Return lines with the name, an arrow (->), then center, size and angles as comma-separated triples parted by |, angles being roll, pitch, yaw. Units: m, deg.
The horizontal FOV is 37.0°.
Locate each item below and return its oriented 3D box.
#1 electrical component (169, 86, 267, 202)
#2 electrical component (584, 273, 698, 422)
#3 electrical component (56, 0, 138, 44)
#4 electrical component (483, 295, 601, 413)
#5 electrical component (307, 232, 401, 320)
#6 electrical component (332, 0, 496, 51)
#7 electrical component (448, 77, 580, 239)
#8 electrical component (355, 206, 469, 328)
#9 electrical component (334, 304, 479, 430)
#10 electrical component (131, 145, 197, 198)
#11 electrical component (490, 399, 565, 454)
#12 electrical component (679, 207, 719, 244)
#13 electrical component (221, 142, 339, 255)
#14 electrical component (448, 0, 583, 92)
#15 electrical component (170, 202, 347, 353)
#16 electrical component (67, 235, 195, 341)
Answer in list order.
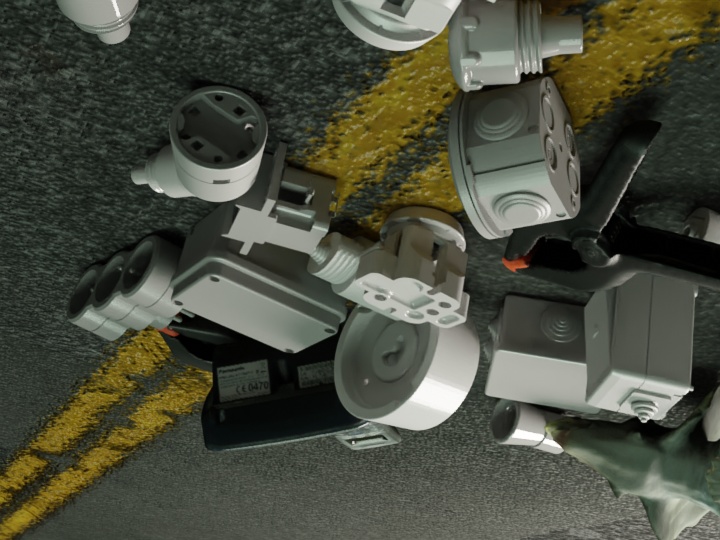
electrical component -> -0.083, -0.072, 0.629 | 0.055, 0.055, 0.047 | 13, 156, -3
electrical component -> 0.182, 0.054, 0.714 | 0.061, 0.096, 0.061 | 12, 153, 0
electrical component -> -0.129, -0.138, 0.533 | 0.043, 0.043, 0.062 | 8, 154, 7
electrical component -> 0.142, 0.062, 0.797 | 0.100, 0.048, 0.099 | 9, 153, 6
electrical component -> 0.000, 0.000, 0.743 | 0.081, 0.043, 0.043 | 25, 150, -24
electrical component -> 0.021, -0.133, 0.468 | 0.078, 0.058, 0.057 | 18, 149, -12
electrical component -> 0.081, -0.059, 0.561 | 0.051, 0.080, 0.080 | -10, 146, 26
electrical component -> 0.038, -0.004, 0.704 | 0.078, 0.057, 0.058 | 27, 149, -26
electrical component -> 0.039, 0.065, 0.786 | 0.060, 0.108, 0.108 | 25, 150, -36
electrical component -> -0.119, -0.063, 0.681 | 0.061, 0.035, 0.035 | -3, 149, 31
electrical component -> 0.153, 0.138, 0.947 | 0.065, 0.044, 0.044 | 19, 152, -23
electrical component -> 0.222, -0.011, 0.638 | 0.065, 0.044, 0.044 | 22, 151, -8
electrical component -> -0.050, -0.041, 0.687 | 0.064, 0.042, 0.081 | 16, 153, -12
electrical component -> 0.073, -0.109, 0.507 | 0.062, 0.048, 0.048 | -1, 151, 10
electrical component -> -0.070, 0.008, 0.771 | 0.113, 0.057, 0.078 | 26, 150, -25
electrical component -> -0.165, 0.023, 0.841 | 0.074, 0.052, 0.138 | 30, 147, -31
